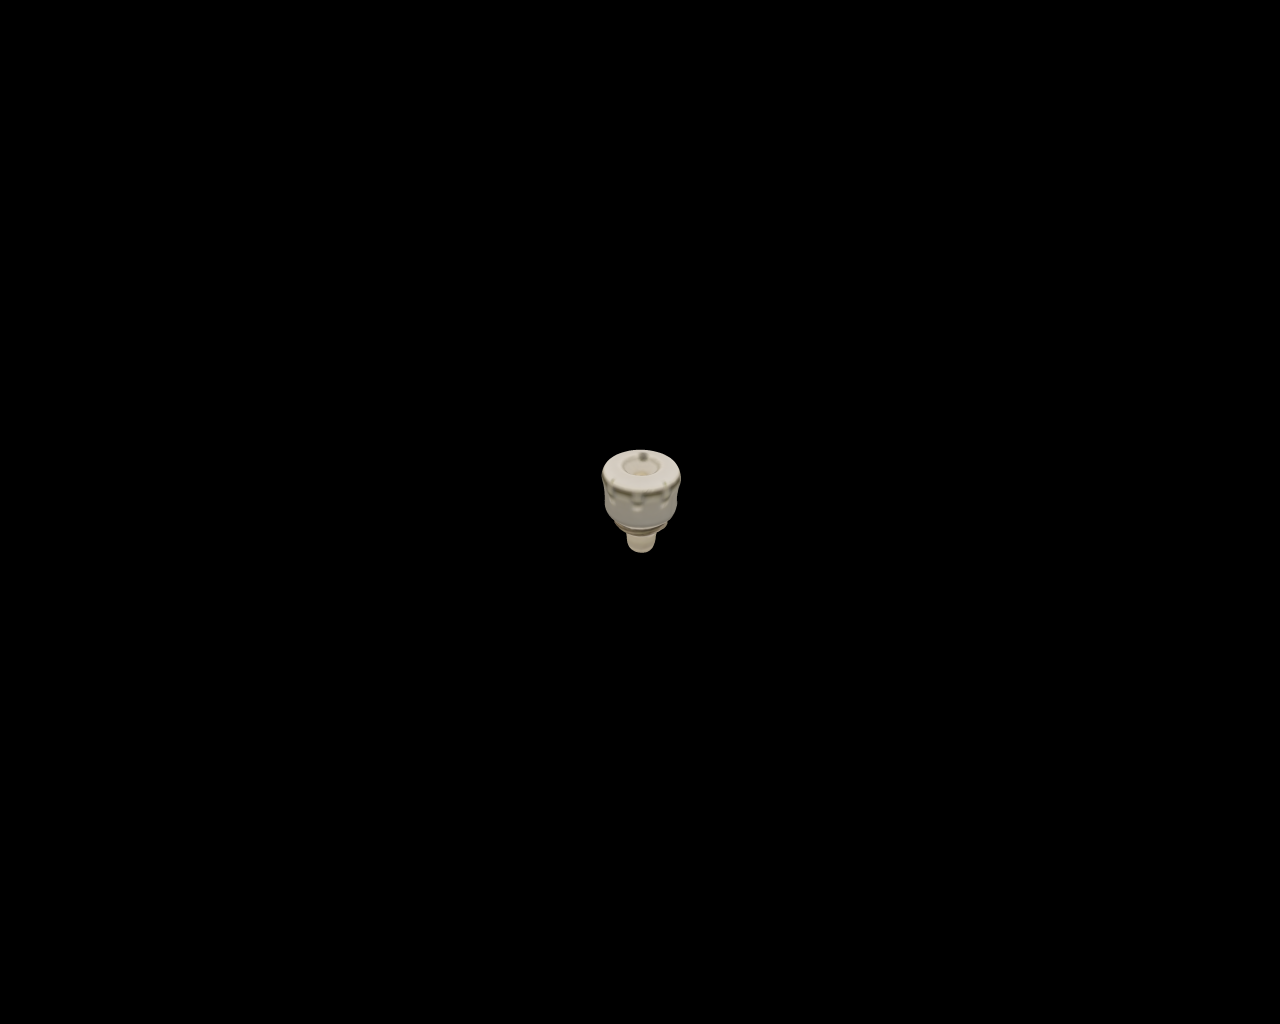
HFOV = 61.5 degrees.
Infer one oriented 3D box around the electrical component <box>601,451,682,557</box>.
[{"bbox_3d":[0.001,-0.003,0.650,0.048,0.062,0.048,0,34,0],"label":"electrical component"}]
